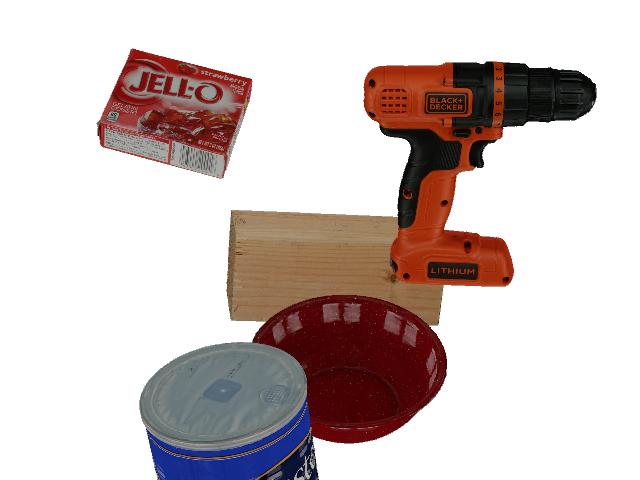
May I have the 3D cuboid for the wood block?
[{"bbox_3d":[0.013,0.027,1.065,0.206,0.091,0.090,2,17,-9],"label":"wood block"}]

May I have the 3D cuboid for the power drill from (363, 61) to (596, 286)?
[{"bbox_3d":[0.128,-0.056,0.882,0.184,0.188,0.057,2,23,7],"label":"power drill"}]

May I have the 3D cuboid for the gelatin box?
[{"bbox_3d":[-0.098,-0.088,0.728,0.089,0.073,0.030,15,-37,0],"label":"gelatin box"}]

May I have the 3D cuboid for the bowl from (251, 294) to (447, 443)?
[{"bbox_3d":[0.022,0.115,0.881,0.162,0.055,0.162,0,36,0],"label":"bowl"}]

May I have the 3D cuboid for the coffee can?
[{"bbox_3d":[-0.052,0.151,0.680,0.103,0.140,0.103,-6,28,3],"label":"coffee can"}]
